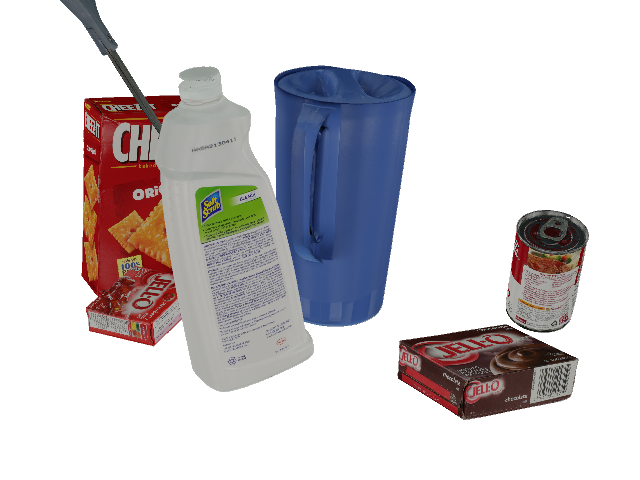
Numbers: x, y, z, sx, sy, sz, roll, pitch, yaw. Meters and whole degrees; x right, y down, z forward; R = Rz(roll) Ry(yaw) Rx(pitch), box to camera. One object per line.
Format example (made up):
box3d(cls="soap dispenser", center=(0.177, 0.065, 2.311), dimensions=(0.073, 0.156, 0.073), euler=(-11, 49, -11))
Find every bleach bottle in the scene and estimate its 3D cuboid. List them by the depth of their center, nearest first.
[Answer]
box3d(cls="bleach bottle", center=(-0.068, -0.011, 0.820), dimensions=(0.102, 0.251, 0.068), euler=(-21, 30, -27))

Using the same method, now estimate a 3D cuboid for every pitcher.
box3d(cls="pitcher", center=(0.012, -0.039, 1.036), dimensions=(0.149, 0.243, 0.145), euler=(-8, 26, -25))

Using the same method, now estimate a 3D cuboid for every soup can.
box3d(cls="soup can", center=(0.220, 0.031, 1.041), dimensions=(0.068, 0.102, 0.068), euler=(0, 37, 0))

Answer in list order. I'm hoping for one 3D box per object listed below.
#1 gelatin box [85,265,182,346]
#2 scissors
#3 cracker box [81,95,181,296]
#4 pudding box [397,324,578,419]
box3d(cls="gelatin box", center=(-0.169, 0.061, 1.023), dimensions=(0.073, 0.030, 0.089), euler=(11, 31, 22))
box3d(cls="scissors", center=(-0.192, -0.187, 0.937), dimensions=(0.016, 0.201, 0.096), euler=(-29, 28, 12))
box3d(cls="cracker box", center=(-0.182, -0.052, 1.210), dimensions=(0.163, 0.214, 0.072), euler=(-6, 25, -29))
box3d(cls="pudding box", center=(0.131, 0.102, 0.846), dimensions=(0.113, 0.039, 0.090), euler=(-3, 17, -30))
